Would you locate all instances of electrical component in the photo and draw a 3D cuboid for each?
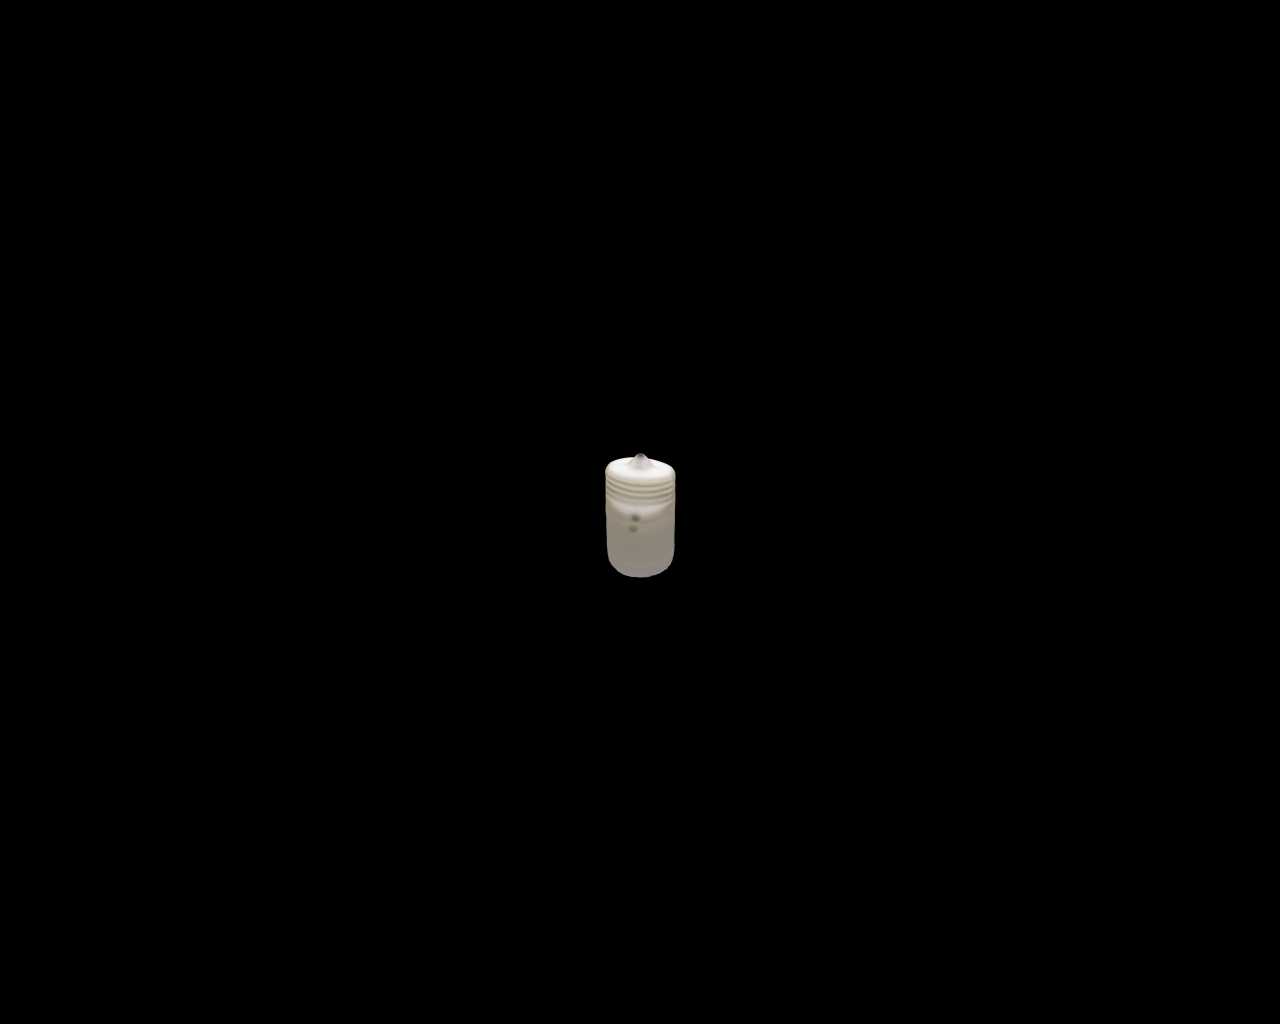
[{"bbox_3d":[0.001,-0.003,0.650,0.043,0.080,0.043,0,36,0],"label":"electrical component"}]
